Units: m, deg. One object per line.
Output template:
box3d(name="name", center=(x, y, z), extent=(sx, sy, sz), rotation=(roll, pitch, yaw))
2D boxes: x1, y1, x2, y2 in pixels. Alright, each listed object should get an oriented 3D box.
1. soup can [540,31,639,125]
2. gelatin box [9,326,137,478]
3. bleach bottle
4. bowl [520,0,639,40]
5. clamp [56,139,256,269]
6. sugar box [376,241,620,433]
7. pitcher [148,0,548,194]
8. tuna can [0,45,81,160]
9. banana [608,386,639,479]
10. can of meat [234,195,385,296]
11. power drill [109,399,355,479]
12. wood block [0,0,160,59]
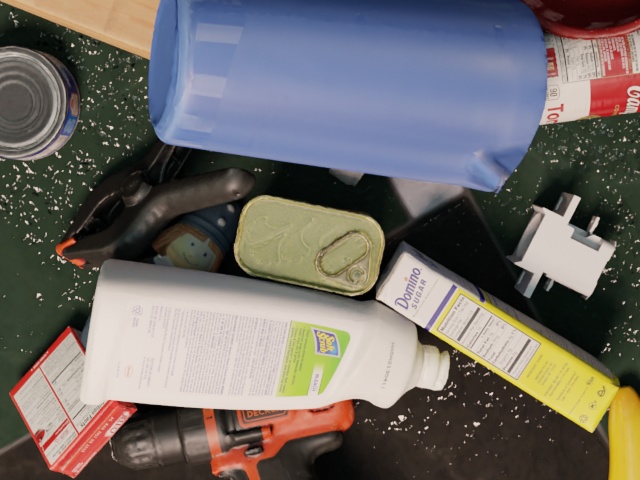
box3d(name="soup can", center=(0.187, -0.120, 0.761), extent=(0.102, 0.068, 0.068), rotation=(-7, 94, 5))
box3d(name="gelatin box", center=(-0.185, 0.121, 0.801), extent=(0.073, 0.030, 0.089), rotation=(-48, 51, 6))
box3d(name="bleach bottle", center=(-0.035, 0.080, 0.751), extent=(0.250, 0.068, 0.103), rotation=(10, 109, -8))
box3d(name="bowl", center=(0.194, -0.217, 0.720), extent=(0.162, 0.055, 0.162), rotation=(6, 102, 29))
box3d(name="clamp", center=(-0.119, -0.030, 0.776), extent=(0.171, 0.120, 0.039), rotation=(-45, 127, 9))
box3d(name="sugar box", center=(0.123, 0.066, 0.767), extent=(0.176, 0.093, 0.048), rotation=(29, 96, 2))
box3d(name="pitcher", center=(0.014, -0.115, 0.709), extent=(0.242, 0.149, 0.145), rotation=(4, 99, -19))
box3d(name="tuna can", center=(-0.227, -0.103, 0.806), extent=(0.086, 0.033, 0.086), rotation=(0, 93, 4))
box3d(name="banana", center=(0.215, 0.210, 0.800), extent=(0.069, 0.037, 0.198), rotation=(24, 95, 1))
box3d(name="can of meat", center=(-0.005, 0.001, 0.774), extent=(0.102, 0.084, 0.057), rotation=(11, 95, 3))
box3d(name="power drill", center=(-0.052, 0.196, 0.769), extent=(0.184, 0.057, 0.188), rotation=(-13, 67, -1))
box3d(name="wood block", center=(-0.177, -0.200, 0.768), extent=(0.206, 0.090, 0.091), rotation=(22, 95, 2))
